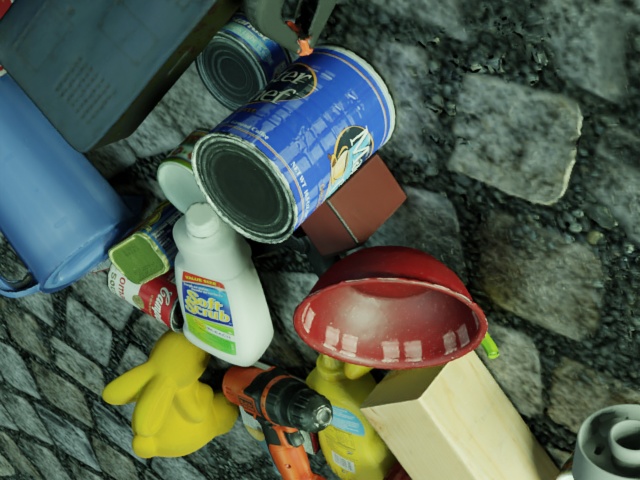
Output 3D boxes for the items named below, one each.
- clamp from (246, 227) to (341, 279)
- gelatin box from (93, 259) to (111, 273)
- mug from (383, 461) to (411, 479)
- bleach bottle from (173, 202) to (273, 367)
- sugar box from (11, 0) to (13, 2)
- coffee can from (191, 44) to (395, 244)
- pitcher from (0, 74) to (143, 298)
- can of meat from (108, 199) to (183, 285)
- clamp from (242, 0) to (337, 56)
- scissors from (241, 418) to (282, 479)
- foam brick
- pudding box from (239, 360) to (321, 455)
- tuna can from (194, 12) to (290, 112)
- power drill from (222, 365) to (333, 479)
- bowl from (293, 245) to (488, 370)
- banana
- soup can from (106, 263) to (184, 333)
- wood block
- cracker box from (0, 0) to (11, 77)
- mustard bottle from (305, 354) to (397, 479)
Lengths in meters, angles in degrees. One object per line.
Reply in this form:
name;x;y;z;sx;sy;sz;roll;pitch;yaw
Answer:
clamp;-0.007;0.001;1.015;0.165;0.036;0.210;35;147;14
gelatin box;-0.264;-0.002;1.279;0.089;0.030;0.073;-13;117;51
mug;0.120;0.269;1.120;0.117;0.081;0.093;26;141;25
bleach bottle;-0.108;0.039;1.085;0.103;0.068;0.251;26;154;19
sugar box;-0.219;-0.183;0.994;0.048;0.093;0.176;12;133;37
coffee can;-0.020;-0.079;0.856;0.103;0.140;0.103;27;142;24
pitcher;-0.327;-0.064;1.167;0.145;0.149;0.243;-43;84;28
can of meat;-0.167;-0.002;1.133;0.057;0.083;0.102;51;145;-10
clamp;-0.032;-0.200;0.778;0.171;0.120;0.039;93;154;-50
scissors;-0.065;0.277;1.375;0.096;0.016;0.202;33;143;18
foam brick;0.026;-0.030;0.916;0.053;0.078;0.051;-20;110;51
pudding box;-0.047;0.193;1.251;0.114;0.039;0.090;17;134;30
tuna can;-0.068;-0.151;0.924;0.086;0.033;0.086;27;141;24
power drill;-0.020;0.225;1.150;0.185;0.057;0.187;11;127;58
bowl;0.059;0.051;0.898;0.162;0.055;0.162;3;148;2
banana;0.083;0.085;0.990;0.037;0.069;0.198;13;161;-35
soup can;-0.185;0.053;1.222;0.102;0.068;0.068;28;142;24
wood block;0.146;0.206;1.025;0.206;0.090;0.091;54;144;-12
cracker box;-0.348;-0.272;1.052;0.164;0.072;0.214;46;144;-3
mustard bottle;0.030;0.182;1.143;0.096;0.058;0.191;23;141;39
